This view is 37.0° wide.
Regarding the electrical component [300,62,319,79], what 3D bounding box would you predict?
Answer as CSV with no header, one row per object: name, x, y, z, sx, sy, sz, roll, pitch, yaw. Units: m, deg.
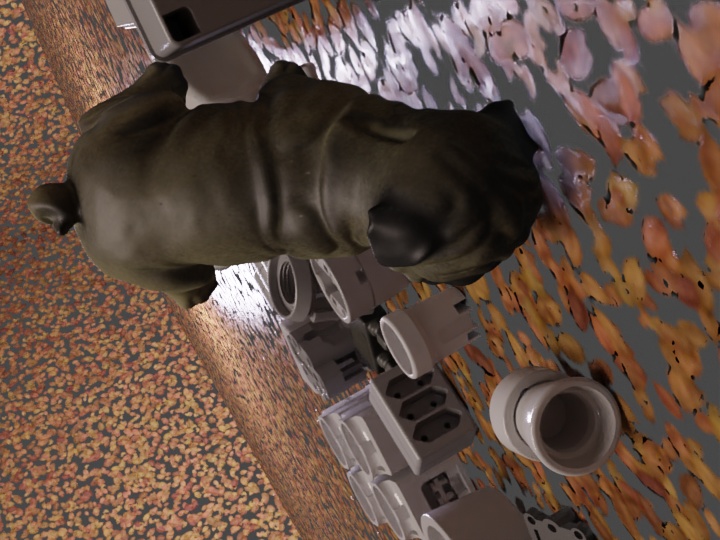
electrical component,-0.023,-0.093,0.640,0.035,0.035,0.061,37,149,62

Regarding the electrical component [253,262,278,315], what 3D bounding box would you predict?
electrical component,-0.054,0.007,0.913,0.073,0.052,0.138,58,166,19

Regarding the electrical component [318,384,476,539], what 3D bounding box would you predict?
electrical component,0.025,0.155,0.886,0.105,0.060,0.186,63,167,0

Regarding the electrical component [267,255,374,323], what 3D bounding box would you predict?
electrical component,-0.032,0.006,0.780,0.078,0.057,0.058,48,137,47

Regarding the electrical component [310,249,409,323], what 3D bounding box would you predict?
electrical component,0.000,0.000,0.705,0.055,0.047,0.055,57,166,23

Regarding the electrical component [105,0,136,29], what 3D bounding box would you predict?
electrical component,-0.138,-0.207,0.752,0.096,0.061,0.061,10,129,49

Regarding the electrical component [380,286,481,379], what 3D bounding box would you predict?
electrical component,0.041,0.035,0.620,0.040,0.046,0.040,57,166,23

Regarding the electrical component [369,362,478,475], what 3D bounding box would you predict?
electrical component,0.042,0.106,0.753,0.065,0.047,0.076,57,166,22

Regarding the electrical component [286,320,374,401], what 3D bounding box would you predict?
electrical component,-0.019,0.067,0.886,0.078,0.057,0.058,43,157,55

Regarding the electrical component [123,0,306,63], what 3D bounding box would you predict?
electrical component,-0.067,-0.168,0.495,0.108,0.109,0.056,65,164,-12

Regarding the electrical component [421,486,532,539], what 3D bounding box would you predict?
electrical component,0.093,0.192,0.700,0.108,0.060,0.108,57,166,23

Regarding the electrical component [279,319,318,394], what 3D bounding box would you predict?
electrical component,-0.030,0.076,0.968,0.077,0.047,0.065,37,152,61

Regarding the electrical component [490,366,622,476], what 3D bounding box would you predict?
electrical component,0.090,0.069,0.505,0.045,0.045,0.055,64,167,-8
